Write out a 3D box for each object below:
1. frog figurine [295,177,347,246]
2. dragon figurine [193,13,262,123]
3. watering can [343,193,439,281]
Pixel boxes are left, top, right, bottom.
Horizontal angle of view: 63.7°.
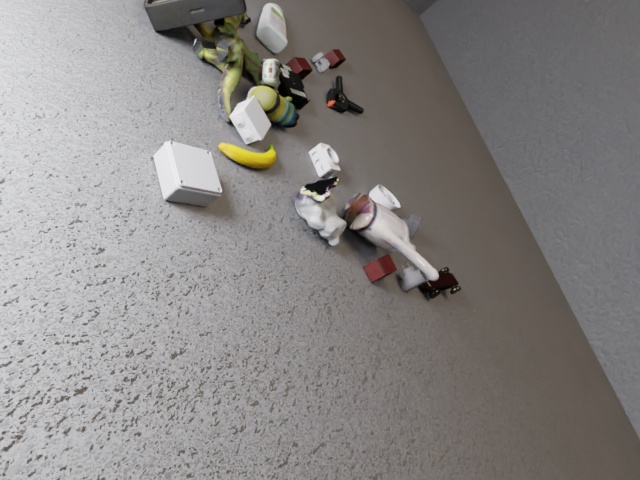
[{"bbox_3d":[0.004,-0.066,1.305,0.140,0.122,0.156,-83,167,-58],"label":"frog figurine"},{"bbox_3d":[-0.218,-0.483,1.381,0.242,0.121,0.413,5,73,-60],"label":"dragon figurine"},{"bbox_3d":[0.186,-0.018,1.408,0.222,0.103,0.353,31,12,-26],"label":"watering can"}]
